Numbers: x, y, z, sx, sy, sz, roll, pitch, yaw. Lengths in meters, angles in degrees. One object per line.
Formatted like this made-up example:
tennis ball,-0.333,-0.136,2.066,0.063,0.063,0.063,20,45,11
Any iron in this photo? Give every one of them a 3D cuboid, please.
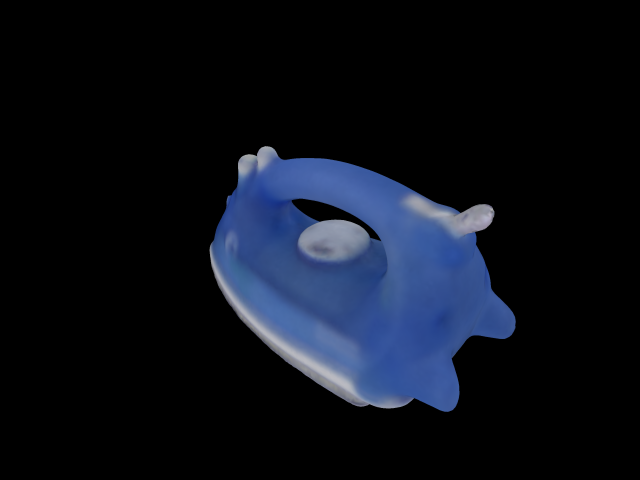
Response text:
iron,0.004,0.001,0.400,0.257,0.141,0.119,24,41,31
